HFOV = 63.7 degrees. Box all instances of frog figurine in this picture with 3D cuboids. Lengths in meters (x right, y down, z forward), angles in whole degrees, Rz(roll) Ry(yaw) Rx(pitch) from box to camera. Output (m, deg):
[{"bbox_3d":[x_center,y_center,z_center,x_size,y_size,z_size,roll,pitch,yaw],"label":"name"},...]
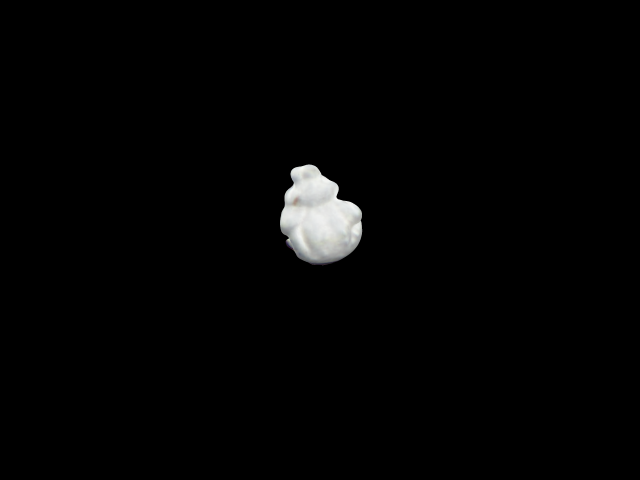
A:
[{"bbox_3d":[0.003,-0.043,0.850,0.137,0.155,0.126,0,39,0],"label":"frog figurine"}]
